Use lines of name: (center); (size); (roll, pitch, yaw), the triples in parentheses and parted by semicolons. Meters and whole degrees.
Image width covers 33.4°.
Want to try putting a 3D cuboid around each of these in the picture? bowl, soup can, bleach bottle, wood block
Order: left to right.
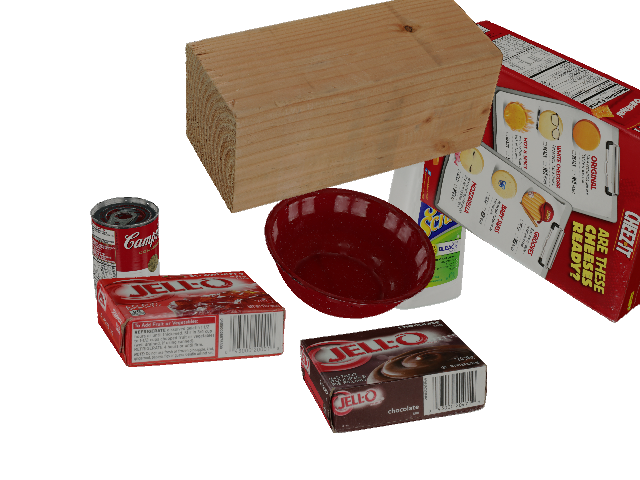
soup can: (-0.199, 0.016, 1.093); (0.068, 0.102, 0.068); (2, 26, -1)
wood block: (0.015, -0.104, 0.770); (0.205, 0.090, 0.091); (-16, 51, -21)
bowl: (0.023, 0.022, 0.994); (0.162, 0.055, 0.162); (9, 39, -8)
bleach bottle: (0.117, -0.053, 1.192); (0.102, 0.251, 0.068); (-10, 23, -27)

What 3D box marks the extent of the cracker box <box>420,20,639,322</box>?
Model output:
cracker box: (0.184, -0.061, 0.857); (0.072, 0.164, 0.214); (-28, 47, -33)

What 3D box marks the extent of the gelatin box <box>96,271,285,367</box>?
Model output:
gelatin box: (-0.072, 0.041, 0.585); (0.089, 0.030, 0.073); (-2, 15, -22)

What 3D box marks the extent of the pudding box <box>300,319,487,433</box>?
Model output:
pudding box: (0.049, 0.093, 0.754); (0.113, 0.039, 0.090); (-5, 18, -13)
